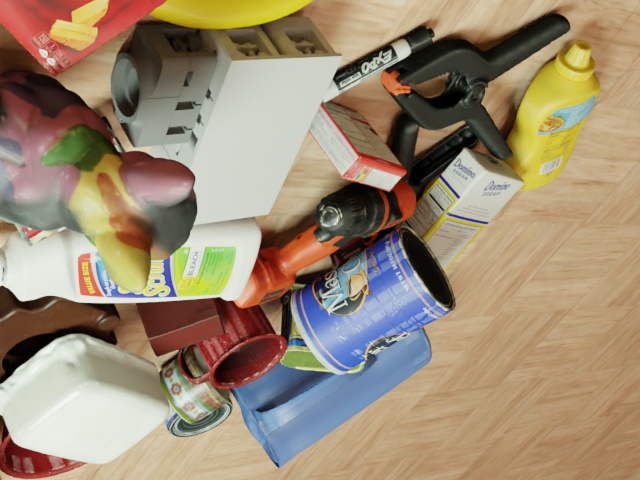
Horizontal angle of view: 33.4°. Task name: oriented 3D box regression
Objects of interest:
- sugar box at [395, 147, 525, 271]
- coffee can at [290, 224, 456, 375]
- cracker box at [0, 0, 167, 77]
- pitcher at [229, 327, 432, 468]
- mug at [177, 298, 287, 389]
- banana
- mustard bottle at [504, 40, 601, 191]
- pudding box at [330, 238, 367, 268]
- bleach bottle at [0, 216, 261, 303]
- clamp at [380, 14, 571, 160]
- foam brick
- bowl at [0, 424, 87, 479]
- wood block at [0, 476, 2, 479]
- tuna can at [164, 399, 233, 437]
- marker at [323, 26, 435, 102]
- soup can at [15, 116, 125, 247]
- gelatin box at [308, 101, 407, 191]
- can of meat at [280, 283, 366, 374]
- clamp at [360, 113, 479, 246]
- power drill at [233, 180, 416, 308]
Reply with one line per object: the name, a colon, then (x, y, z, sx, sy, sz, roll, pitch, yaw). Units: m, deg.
sugar box: (0.136, -0.019, 1.175, 0.093, 0.048, 0.176, 10, 124, -53)
coffee can: (0.055, 0.063, 1.111, 0.140, 0.103, 0.102, -32, 152, 19)
cracker box: (-0.131, -0.219, 0.665, 0.213, 0.072, 0.164, -34, 151, 1)
pitcher: (0.015, 0.163, 1.307, 0.242, 0.149, 0.145, -30, 134, -12)
mug: (-0.104, 0.109, 1.163, 0.117, 0.081, 0.093, -36, 150, 6)
banana: (-0.060, -0.194, 0.811, 0.197, 0.037, 0.070, -21, 129, -23)
mustard bottle: (0.255, -0.140, 1.164, 0.096, 0.058, 0.192, -21, 149, -25)
pudding box: (0.061, 0.023, 1.237, 0.090, 0.039, 0.113, -29, 151, -9)
bleach bottle: (-0.180, 0.019, 0.949, 0.250, 0.068, 0.103, -7, 137, -34)
clamp: (0.146, -0.144, 1.060, 0.209, 0.036, 0.165, -10, 129, -32)
foam brick: (-0.143, 0.078, 1.096, 0.078, 0.053, 0.051, -18, 154, -7)
bowl: (-0.274, 0.187, 1.143, 0.162, 0.055, 0.162, -24, 149, -16)
wood block: (-0.378, 0.232, 1.075, 0.090, 0.090, 0.206, -23, 149, -19)
tuna can: (-0.150, 0.205, 1.303, 0.086, 0.034, 0.086, -20, 149, -13)
marker: (0.052, -0.163, 0.976, 0.121, 0.020, 0.020, -29, 150, -6)
soup can: (-0.202, -0.048, 0.853, 0.102, 0.068, 0.068, -28, 150, -9)
gelatin box: (0.029, -0.089, 0.992, 0.073, 0.089, 0.030, 12, 125, -50)
can of meat: (0.004, 0.101, 1.212, 0.102, 0.084, 0.057, 5, 148, -4)
clamp: (0.098, -0.066, 1.143, 0.120, 0.039, 0.172, 1, 135, -35)
power drill: (-0.007, 0.001, 1.049, 0.188, 0.057, 0.184, -29, 173, 25)
